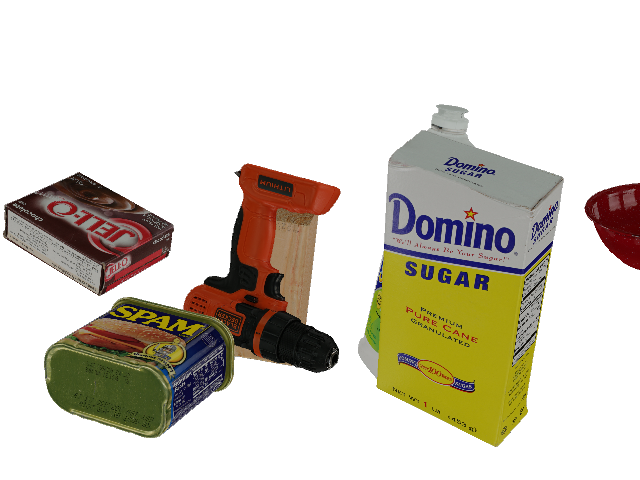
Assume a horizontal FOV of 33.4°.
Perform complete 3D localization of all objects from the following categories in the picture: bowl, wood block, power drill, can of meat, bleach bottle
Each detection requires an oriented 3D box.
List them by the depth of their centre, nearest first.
[{"bbox_3d":[-0.123,0.085,0.722,0.102,0.057,0.083,12,22,22],"label":"can of meat"},{"bbox_3d":[0.092,0.004,0.948,0.068,0.251,0.103,3,18,-18],"label":"bleach bottle"},{"bbox_3d":[-0.043,0.026,1.082,0.185,0.188,0.057,18,2,28],"label":"power drill"},{"bbox_3d":[0.355,-0.009,1.104,0.162,0.055,0.162,-3,23,1],"label":"bowl"},{"bbox_3d":[-0.062,0.054,1.462,0.090,0.206,0.090,9,22,5],"label":"wood block"}]

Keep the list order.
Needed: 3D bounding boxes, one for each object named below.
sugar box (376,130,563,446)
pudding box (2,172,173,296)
[{"bbox_3d":[0.083,0.031,0.633,0.093,0.176,0.048,22,43,29],"label":"sugar box"},{"bbox_3d":[-0.196,-0.007,0.901,0.114,0.039,0.089,26,33,22],"label":"pudding box"}]
